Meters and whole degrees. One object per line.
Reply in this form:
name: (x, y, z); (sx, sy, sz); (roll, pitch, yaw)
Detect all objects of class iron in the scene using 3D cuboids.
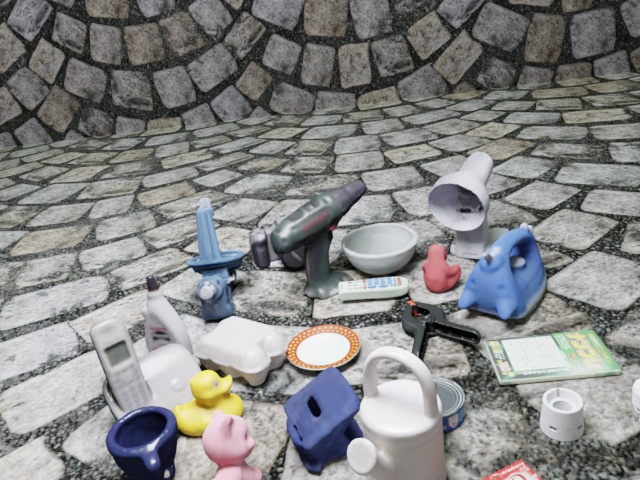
iron: (0.355, 0.040, 1.060); (0.118, 0.142, 0.259); (12, 32, 38)

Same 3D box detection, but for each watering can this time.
watering can: (0.097, 0.219, 0.691); (0.100, 0.194, 0.173); (-1, 26, 16)

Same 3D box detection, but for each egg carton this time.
egg carton: (-0.134, 0.188, 0.982); (0.149, 0.069, 0.107); (8, 29, 32)

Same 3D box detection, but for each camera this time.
camera: (-0.086, 0.007, 1.321); (0.143, 0.101, 0.136); (-14, 25, -11)

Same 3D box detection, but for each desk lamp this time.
desk lamp: (0.320, -0.067, 1.218); (0.117, 0.214, 0.204); (8, 30, 32)

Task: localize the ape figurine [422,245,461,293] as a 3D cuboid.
ape figurine: (0.235, 0.051, 1.134); (0.077, 0.092, 0.076); (15, 34, 41)

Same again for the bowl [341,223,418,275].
bowl: (0.131, 0.029, 1.237); (0.167, 0.075, 0.167); (-7, 25, 3)

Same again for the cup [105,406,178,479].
cup: (-0.222, 0.291, 0.756); (0.092, 0.095, 0.117); (-20, 27, -23)

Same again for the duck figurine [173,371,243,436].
duck figurine: (-0.173, 0.239, 0.864); (0.105, 0.086, 0.077); (-15, 25, -13)

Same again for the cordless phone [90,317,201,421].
cordless phone: (-0.267, 0.189, 0.882); (0.148, 0.185, 0.093); (-29, 31, -37)

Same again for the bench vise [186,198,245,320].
bench vise: (-0.207, 0.036, 1.154); (0.122, 0.220, 0.207); (-15, 25, -15)

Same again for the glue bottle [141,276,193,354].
glue bottle: (-0.280, 0.139, 1.010); (0.078, 0.173, 0.037); (-3, 25, 12)

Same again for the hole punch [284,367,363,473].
hole punch: (0.003, 0.244, 0.791); (0.101, 0.091, 0.108); (-16, 26, -17)

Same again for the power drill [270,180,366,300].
power drill: (0.011, 0.004, 1.167); (0.230, 0.209, 0.075); (-24, 29, -30)

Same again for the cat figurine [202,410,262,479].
cat figurine: (-0.118, 0.278, 0.723); (0.067, 0.118, 0.128); (-6, 25, 6)
